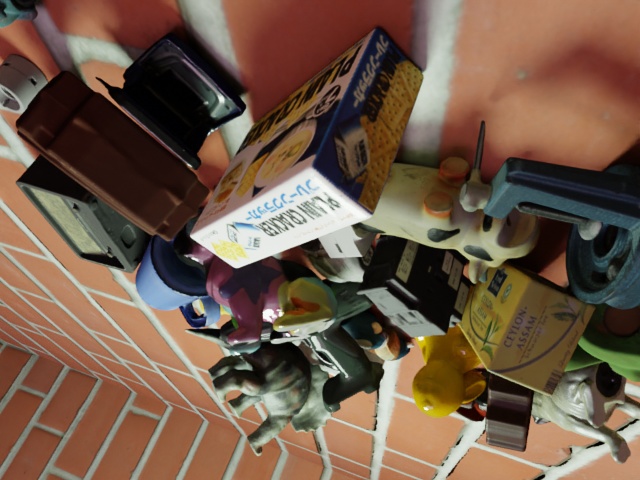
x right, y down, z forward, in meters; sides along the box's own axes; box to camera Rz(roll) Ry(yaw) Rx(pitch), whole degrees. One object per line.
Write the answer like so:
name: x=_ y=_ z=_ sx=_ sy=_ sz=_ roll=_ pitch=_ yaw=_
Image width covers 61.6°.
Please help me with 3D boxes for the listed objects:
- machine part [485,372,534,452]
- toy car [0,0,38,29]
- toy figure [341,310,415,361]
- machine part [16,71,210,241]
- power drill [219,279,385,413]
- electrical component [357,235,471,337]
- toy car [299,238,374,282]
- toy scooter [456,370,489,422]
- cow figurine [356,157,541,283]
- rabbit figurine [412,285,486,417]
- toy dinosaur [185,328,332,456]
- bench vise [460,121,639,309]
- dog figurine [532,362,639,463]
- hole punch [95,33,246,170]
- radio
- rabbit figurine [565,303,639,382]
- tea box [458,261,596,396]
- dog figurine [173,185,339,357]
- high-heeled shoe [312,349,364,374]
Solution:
machine part: x=0.260 y=0.190 z=0.716 sx=0.056 sy=0.179 sz=0.179 roll=8 pitch=147 yaw=24
toy car: x=-0.346 y=-0.253 z=0.490 sx=0.109 sy=0.103 sz=0.161 roll=17 pitch=152 yaw=11
toy figure: x=0.094 y=0.164 z=0.909 sx=0.154 sy=0.058 sz=0.064 roll=37 pitch=178 yaw=-26
machine part: x=-0.242 y=-0.093 z=0.624 sx=0.201 sy=0.087 sz=0.201 roll=41 pitch=171 yaw=-31
power drill: x=-0.009 y=0.161 z=0.822 sx=0.232 sy=0.086 sz=0.207 roll=-28 pitch=107 yaw=5
electrical component: x=0.119 y=0.047 z=0.636 sx=0.134 sy=0.115 sz=0.058 roll=40 pitch=149 yaw=-23
toy car: x=-0.001 y=-0.002 z=0.701 sx=0.074 sy=0.056 sz=0.201 roll=-11 pitch=136 yaw=45
toy scooter: x=0.283 y=0.278 z=0.940 sx=0.135 sy=0.075 sz=0.184 roll=41 pitch=149 yaw=-28
cow figurine: x=0.121 y=-0.024 z=0.546 sx=0.195 sy=0.085 sz=0.127 roll=15 pitch=156 yaw=24
rabbit figurine: x=0.167 y=0.162 z=0.733 sx=0.122 sy=0.173 sz=0.162 roll=4 pitch=141 yaw=25
toy dinosaur: x=-0.079 y=0.236 z=0.930 sx=0.131 sy=0.192 sz=0.404 roll=46 pitch=160 yaw=38
bench vise: x=0.238 y=-0.025 z=0.422 sx=0.241 sy=0.129 sz=0.223 roll=13 pitch=155 yaw=0
dog figurine: x=0.346 y=0.201 z=0.762 sx=0.191 sy=0.121 sz=0.172 roll=1 pitch=112 yaw=66
hole punch: x=-0.153 y=-0.145 z=0.565 sx=0.142 sy=0.092 sz=0.116 roll=39 pitch=176 yaw=-30
radio: x=-0.383 y=-0.037 z=0.900 sx=0.131 sy=0.073 sz=0.229 roll=15 pitch=150 yaw=15
rabbit figurine: x=0.338 y=0.107 z=0.580 sx=0.159 sy=0.121 sz=0.170 roll=-15 pitch=148 yaw=39
tea box: x=0.206 y=0.080 z=0.565 sx=0.068 sy=0.098 sz=0.169 roll=22 pitch=-174 yaw=4
dog figurine: x=-0.089 y=0.032 z=0.720 sx=0.192 sy=0.219 sz=0.108 roll=-15 pitch=163 yaw=-8
high-heeled shoe: x=0.010 y=0.150 z=0.886 sx=0.249 sy=0.086 sz=0.145 roll=44 pitch=170 yaw=1
